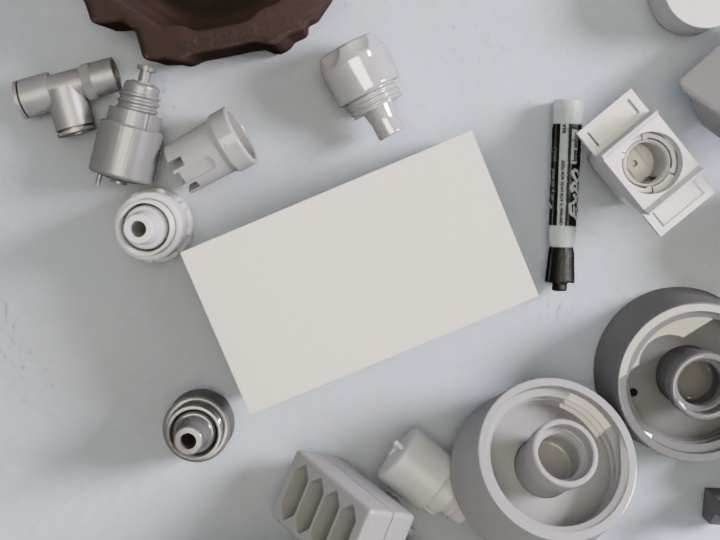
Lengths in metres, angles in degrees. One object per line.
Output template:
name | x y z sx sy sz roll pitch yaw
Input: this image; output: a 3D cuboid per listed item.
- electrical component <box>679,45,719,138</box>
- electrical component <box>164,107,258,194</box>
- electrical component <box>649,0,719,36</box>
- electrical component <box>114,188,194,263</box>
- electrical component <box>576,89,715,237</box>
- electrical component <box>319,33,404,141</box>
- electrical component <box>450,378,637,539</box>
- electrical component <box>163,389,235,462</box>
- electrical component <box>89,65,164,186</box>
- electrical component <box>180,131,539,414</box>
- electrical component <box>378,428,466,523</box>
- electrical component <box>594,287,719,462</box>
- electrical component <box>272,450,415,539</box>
electrical component | 0.256 -0.106 0.640 0.100 0.048 0.099 -42 50 4
electrical component | -0.093 -0.073 0.671 0.046 0.040 0.040 -28 94 8
electrical component | 0.217 -0.212 0.638 0.052 0.073 0.138 13 95 -1
electrical component | -0.130 -0.027 0.663 0.048 0.062 0.048 0 95 1
electrical component | 0.171 -0.065 0.656 0.042 0.064 0.081 -39 94 4
electrical component | 0.006 -0.111 0.664 0.043 0.043 0.062 -28 95 3
electrical component | 0.114 0.117 0.651 0.108 0.060 0.108 4 66 -9
electrical component | -0.103 0.100 0.673 0.043 0.062 0.043 0 95 1
electrical component | -0.142 -0.088 0.669 0.040 0.040 0.078 15 94 -1
electrical component | 0.000 0.000 0.665 0.186 0.060 0.105 -22 94 2
electrical component | 0.048 0.136 0.686 0.078 0.040 0.040 39 94 -3
electrical component | 0.206 0.067 0.669 0.108 0.060 0.108 0 95 0
electrical component | 0.002 0.156 0.677 0.076 0.083 0.047 18 96 -39
